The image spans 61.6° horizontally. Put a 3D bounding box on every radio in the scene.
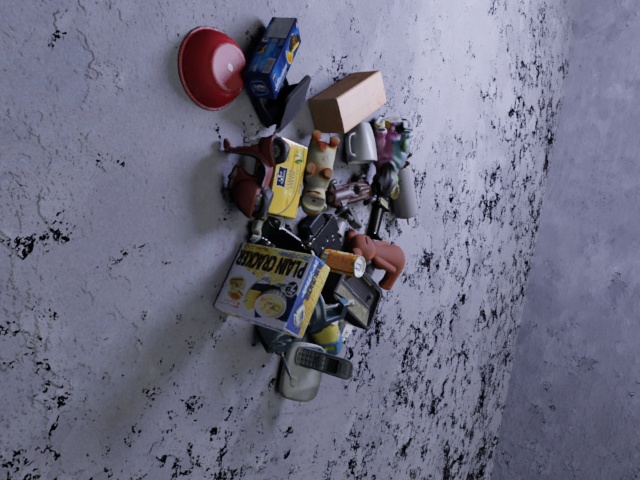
[{"bbox_3d":[0.087,0.145,1.499,0.229,0.073,0.131,48,60,-46],"label":"radio"}]

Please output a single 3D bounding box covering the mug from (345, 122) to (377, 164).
[{"bbox_3d":[0.101,-0.261,1.438,0.109,0.081,0.107,-2,88,-47],"label":"mug"}]

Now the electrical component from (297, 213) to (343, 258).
[{"bbox_3d":[-0.003,-0.004,1.367,0.115,0.058,0.134,-55,136,-33],"label":"electrical component"}]

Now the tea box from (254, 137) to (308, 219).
[{"bbox_3d":[-0.093,-0.139,1.212,0.098,0.068,0.169,9,91,-53],"label":"tea box"}]

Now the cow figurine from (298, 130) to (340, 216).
[{"bbox_3d":[-0.011,-0.148,1.293,0.127,0.085,0.195,115,-15,-65],"label":"cow figurine"}]

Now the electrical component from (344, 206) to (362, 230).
[{"bbox_3d":[0.086,-0.063,1.473,0.094,0.021,0.063,30,32,-58],"label":"electrical component"}]

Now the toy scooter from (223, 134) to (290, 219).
[{"bbox_3d":[-0.150,-0.141,1.114,0.075,0.135,0.183,-72,-178,-77],"label":"toy scooter"}]

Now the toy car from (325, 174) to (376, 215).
[{"bbox_3d":[0.087,-0.127,1.440,0.202,0.053,0.089,-18,82,-48],"label":"toy car"}]

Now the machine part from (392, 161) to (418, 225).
[{"bbox_3d":[0.254,-0.154,1.652,0.079,0.079,0.242,-42,130,-39],"label":"machine part"}]

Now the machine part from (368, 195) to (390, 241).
[{"bbox_3d":[0.176,-0.068,1.604,0.084,0.039,0.138,25,76,-60],"label":"machine part"}]

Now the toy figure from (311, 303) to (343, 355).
[{"bbox_3d":[0.012,0.246,1.418,0.089,0.082,0.179,-18,123,-17],"label":"toy figure"}]

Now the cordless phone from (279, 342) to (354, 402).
[{"bbox_3d":[-0.004,0.338,1.332,0.088,0.184,0.146,20,81,-57],"label":"cordless phone"}]

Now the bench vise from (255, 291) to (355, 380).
[{"bbox_3d":[-0.024,0.189,1.279,0.240,0.129,0.223,-10,125,-33],"label":"bench vise"}]

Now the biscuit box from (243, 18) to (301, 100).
[{"bbox_3d":[-0.096,-0.379,1.116,0.062,0.059,0.203,78,24,-53],"label":"biscuit box"}]

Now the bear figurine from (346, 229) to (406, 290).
[{"bbox_3d":[0.145,0.054,1.542,0.196,0.120,0.132,11,133,-28],"label":"bear figurine"}]

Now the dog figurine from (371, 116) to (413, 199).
[{"bbox_3d":[0.194,-0.226,1.535,0.192,0.109,0.219,-80,177,-58],"label":"dog figurine"}]

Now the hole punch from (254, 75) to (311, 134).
[{"bbox_3d":[-0.089,-0.313,1.180,0.142,0.092,0.115,-58,175,-34],"label":"hole punch"}]

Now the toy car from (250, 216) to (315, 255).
[{"bbox_3d":[-0.086,0.013,1.251,0.201,0.056,0.073,36,61,-37],"label":"toy car"}]
